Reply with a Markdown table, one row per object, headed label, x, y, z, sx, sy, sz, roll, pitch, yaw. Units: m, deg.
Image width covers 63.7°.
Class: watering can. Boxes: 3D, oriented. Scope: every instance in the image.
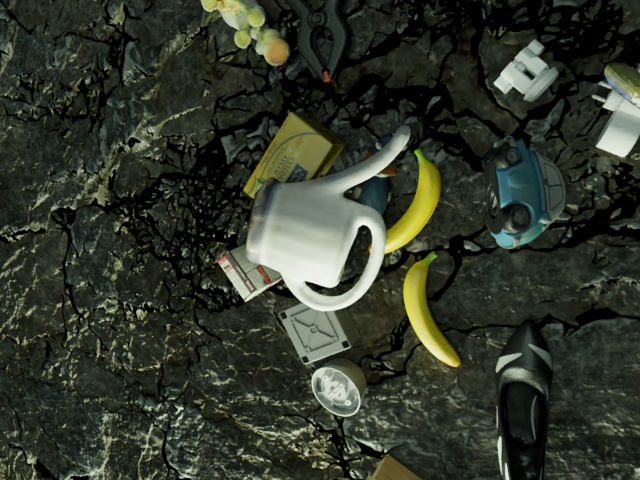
| label | x | y | z | sx | sy | sz | roll | pitch | yaw |
| --- | --- | --- | --- | --- | --- | --- | --- | --- | --- |
| watering can | 0.002 | -0.041 | 0.806 | 0.224 | 0.341 | 0.106 | 17 | 28 | 5 |

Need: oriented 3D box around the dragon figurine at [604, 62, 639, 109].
| label | x | y | z | sx | sy | sz | roll | pitch | yaw |
| --- | --- | --- | --- | --- | --- | --- | --- | --- | --- |
| dragon figurine | 0.555 | -0.131 | 0.579 | 0.239 | 0.408 | 0.124 | -45 | 9 | 26 |
